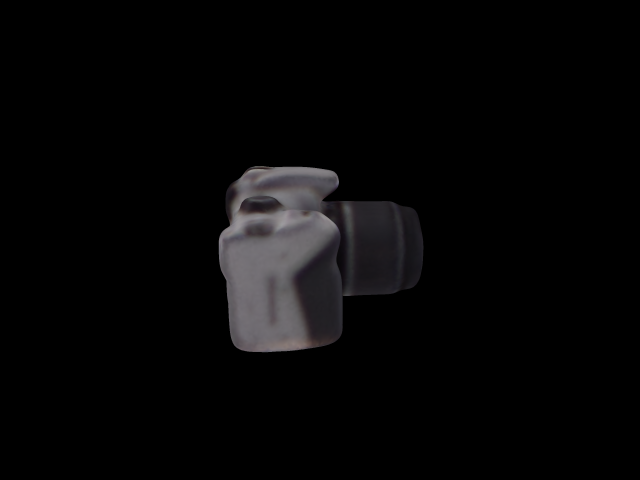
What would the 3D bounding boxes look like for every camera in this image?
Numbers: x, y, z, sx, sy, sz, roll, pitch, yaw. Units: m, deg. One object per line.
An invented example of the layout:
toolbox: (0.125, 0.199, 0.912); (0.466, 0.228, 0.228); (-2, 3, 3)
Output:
camera: (0.004, 0.001, 0.400); (0.137, 0.101, 0.143); (-1, 15, -4)
